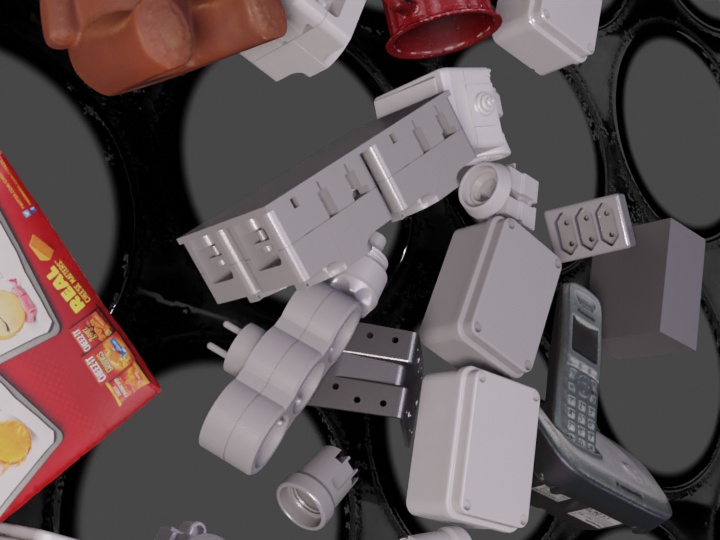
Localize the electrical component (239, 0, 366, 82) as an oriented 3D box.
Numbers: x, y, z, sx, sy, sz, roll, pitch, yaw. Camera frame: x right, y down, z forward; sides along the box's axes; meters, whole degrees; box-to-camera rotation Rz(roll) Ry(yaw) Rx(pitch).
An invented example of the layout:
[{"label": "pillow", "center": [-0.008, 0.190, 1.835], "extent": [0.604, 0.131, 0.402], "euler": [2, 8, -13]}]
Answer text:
[{"label": "electrical component", "center": [-0.029, -0.217, 0.770], "extent": [0.062, 0.089, 0.150], "euler": [34, 61, -29]}]

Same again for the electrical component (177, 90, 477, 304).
[{"label": "electrical component", "center": [-0.016, -0.047, 0.734], "extent": [0.186, 0.105, 0.060], "euler": [-37, 104, -38]}]

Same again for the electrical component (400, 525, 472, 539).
[{"label": "electrical component", "center": [0.054, 0.208, 0.783], "extent": [0.046, 0.040, 0.040], "euler": [3, 79, -34]}]

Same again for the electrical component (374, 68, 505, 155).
[{"label": "electrical component", "center": [0.061, -0.115, 0.817], "extent": [0.061, 0.096, 0.061], "euler": [-9, 86, -39]}]

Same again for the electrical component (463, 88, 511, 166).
[{"label": "electrical component", "center": [0.097, -0.117, 0.880], "extent": [0.045, 0.045, 0.055], "euler": [-8, 86, -40]}]

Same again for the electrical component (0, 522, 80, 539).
[{"label": "electrical component", "center": [-0.153, 0.176, 0.576], "extent": [0.109, 0.109, 0.056], "euler": [27, 68, -32]}]

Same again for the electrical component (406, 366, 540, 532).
[{"label": "electrical component", "center": [0.087, 0.136, 0.812], "extent": [0.078, 0.057, 0.113], "euler": [22, 68, -34]}]

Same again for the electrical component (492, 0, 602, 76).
[{"label": "electrical component", "center": [0.171, -0.242, 0.958], "extent": [0.078, 0.057, 0.113], "euler": [27, 65, -32]}]

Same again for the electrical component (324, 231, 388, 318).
[{"label": "electrical component", "center": [0.000, 0.000, 0.779], "extent": [0.043, 0.043, 0.062], "euler": [41, 57, -25]}]

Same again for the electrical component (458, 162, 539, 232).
[{"label": "electrical component", "center": [0.114, -0.060, 0.883], "extent": [0.055, 0.048, 0.066], "euler": [24, 66, -42]}]

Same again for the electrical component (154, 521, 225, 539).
[{"label": "electrical component", "center": [-0.102, 0.183, 0.649], "extent": [0.048, 0.055, 0.066], "euler": [38, 59, -27]}]

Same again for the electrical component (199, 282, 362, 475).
[{"label": "electrical component", "center": [-0.065, 0.059, 0.708], "extent": [0.074, 0.052, 0.138], "euler": [29, 63, 13]}]

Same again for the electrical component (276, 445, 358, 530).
[{"label": "electrical component", "center": [-0.028, 0.146, 0.729], "extent": [0.046, 0.040, 0.040], "euler": [-42, 107, -43]}]

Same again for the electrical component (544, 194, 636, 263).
[{"label": "electrical component", "center": [0.205, -0.037, 0.944], "extent": [0.077, 0.066, 0.047], "euler": [-11, 88, -69]}]

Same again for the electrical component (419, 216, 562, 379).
[{"label": "electrical component", "center": [0.105, 0.023, 0.850], "extent": [0.078, 0.057, 0.113], "euler": [36, 60, -28]}]
